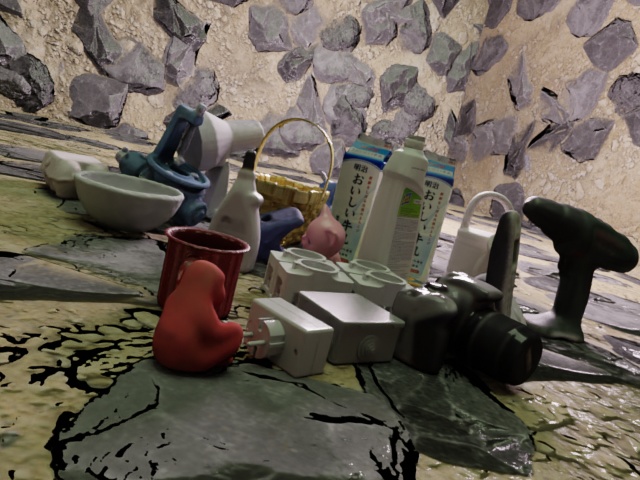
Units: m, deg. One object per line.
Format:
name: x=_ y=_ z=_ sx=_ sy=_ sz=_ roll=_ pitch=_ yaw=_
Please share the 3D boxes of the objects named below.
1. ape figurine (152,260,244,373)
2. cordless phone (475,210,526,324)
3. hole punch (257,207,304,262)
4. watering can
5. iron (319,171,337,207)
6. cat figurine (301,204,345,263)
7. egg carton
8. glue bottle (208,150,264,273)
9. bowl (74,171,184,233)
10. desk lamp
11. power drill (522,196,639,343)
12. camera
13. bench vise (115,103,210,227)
ape figurine: x=-0.105 y=0.063 z=0.495 sx=0.077 sy=0.092 sz=0.076 roll=23 pitch=13 yaw=39
cordless phone: x=0.253 y=0.052 z=0.779 sx=0.094 sy=0.185 sz=0.148 roll=19 pitch=11 yaw=24
hole punch: x=-0.085 y=-0.014 z=0.937 sx=0.101 sy=0.091 sz=0.108 roll=11 pitch=11 yaw=-17
watering can: x=0.301 y=0.009 z=1.050 sx=0.101 sy=0.194 sz=0.172 roll=10 pitch=11 yaw=-23
iron: x=0.078 y=-0.050 z=1.208 sx=0.257 sy=0.141 sz=0.119 roll=20 pitch=12 yaw=29
cat figurine: x=0.008 y=0.003 z=0.896 sx=0.067 sy=0.118 sz=0.128 roll=16 pitch=10 yaw=9
egg carton: x=-0.456 y=-0.120 z=1.064 sx=0.108 sy=0.069 sz=0.149 roll=6 pitch=13 yaw=-39
glue bottle: x=-0.115 y=-0.044 z=0.825 sx=0.078 sy=0.173 sz=0.037 roll=16 pitch=10 yaw=11
bowl: x=-0.304 y=-0.055 z=0.904 sx=0.167 sy=0.075 sz=0.167 roll=14 pitch=10 yaw=-2
desk lamp: x=-0.201 y=-0.150 z=1.164 sx=0.204 sy=0.213 sz=0.117 roll=5 pitch=14 yaw=-43
power drill: x=0.393 y=0.050 z=0.912 sx=0.230 sy=0.208 sz=0.075 roll=10 pitch=11 yaw=-21
camera: x=0.170 y=0.100 z=0.647 sx=0.144 sy=0.101 sz=0.136 roll=5 pitch=14 yaw=-42
bench vise: x=-0.286 y=-0.151 z=1.035 sx=0.207 sy=0.220 sz=0.121 roll=15 pitch=10 yaw=5
